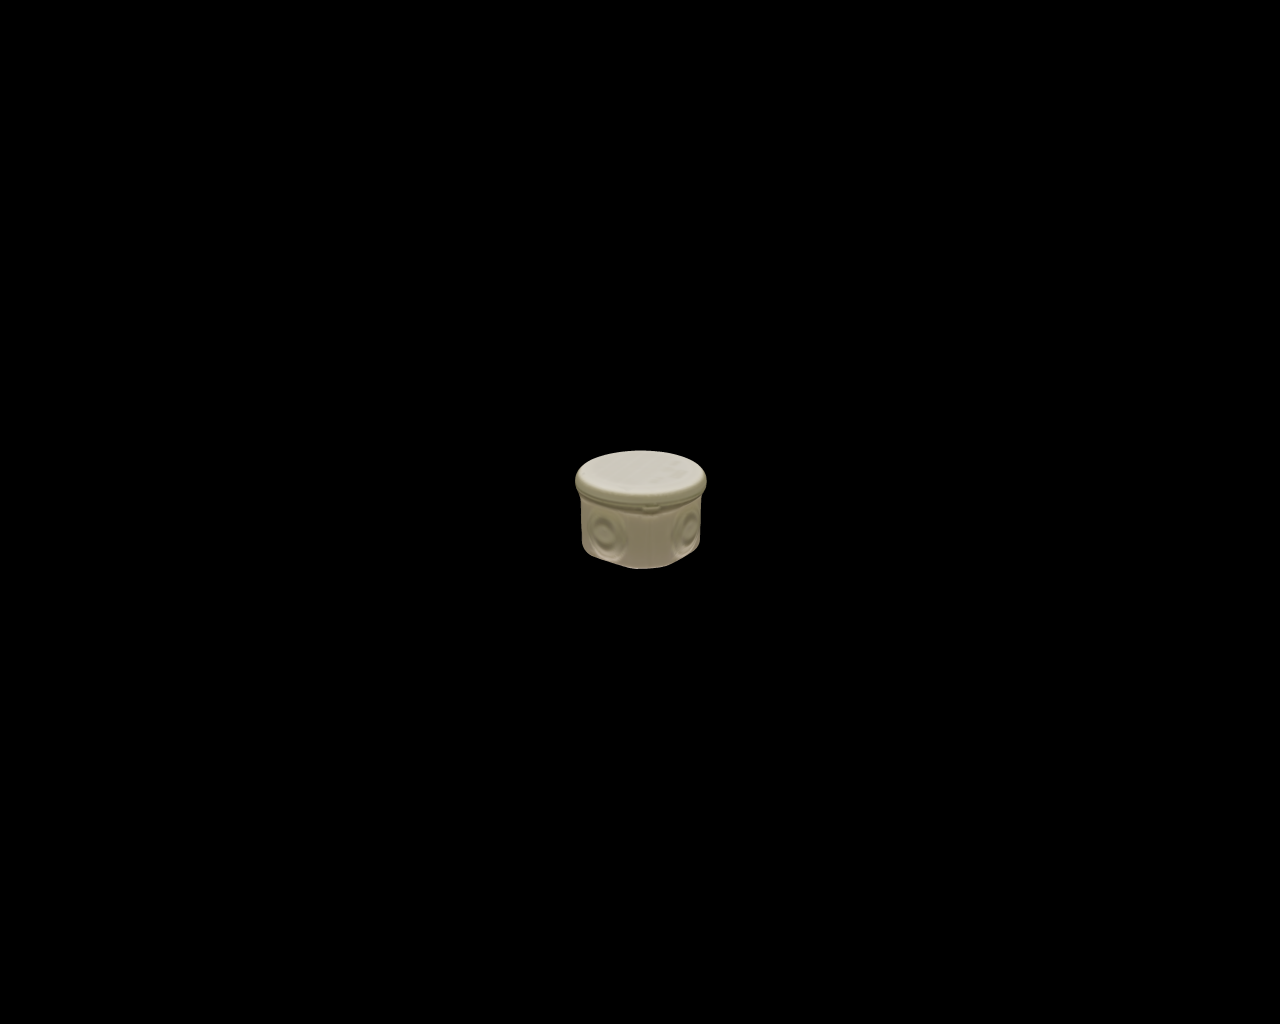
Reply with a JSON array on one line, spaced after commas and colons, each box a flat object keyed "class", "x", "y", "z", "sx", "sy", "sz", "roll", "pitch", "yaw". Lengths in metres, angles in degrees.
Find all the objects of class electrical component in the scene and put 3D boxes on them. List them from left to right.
[{"class": "electrical component", "x": 0.001, "y": -0.003, "z": 0.650, "sx": 0.080, "sy": 0.050, "sz": 0.080, "roll": 0, "pitch": 22, "yaw": 0}]
